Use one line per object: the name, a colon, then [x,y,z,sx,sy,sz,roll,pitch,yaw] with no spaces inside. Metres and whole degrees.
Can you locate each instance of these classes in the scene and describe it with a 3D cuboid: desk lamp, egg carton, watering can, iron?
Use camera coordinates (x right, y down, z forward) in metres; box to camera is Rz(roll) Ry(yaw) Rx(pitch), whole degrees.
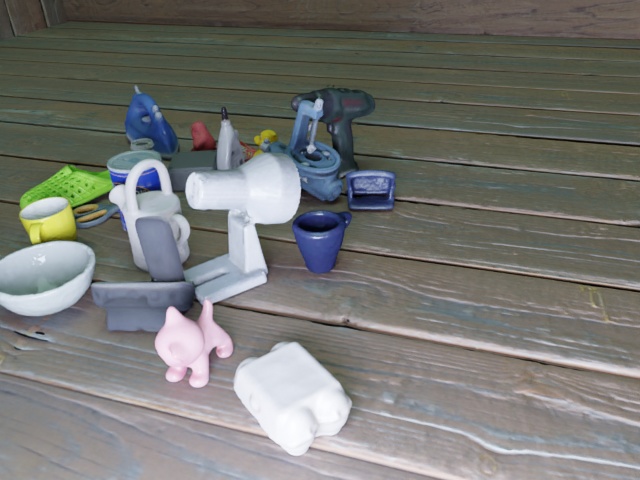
desk lamp: [-0.134,-0.029,0.947,0.204,0.214,0.117,-23,36,-30]
egg carton: [-0.038,0.192,0.711,0.107,0.069,0.149,-22,36,-30]
watering can: [-0.302,-0.051,1.012,0.172,0.194,0.101,4,31,11]
iron: [-0.443,-0.316,1.519,0.119,0.141,0.257,-20,35,-27]

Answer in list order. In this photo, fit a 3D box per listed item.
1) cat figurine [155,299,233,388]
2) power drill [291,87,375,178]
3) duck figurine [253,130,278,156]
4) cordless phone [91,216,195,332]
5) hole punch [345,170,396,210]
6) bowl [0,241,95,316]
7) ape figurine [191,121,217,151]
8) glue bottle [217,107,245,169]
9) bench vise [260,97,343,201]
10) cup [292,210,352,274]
cat figurine: [-0.175,0.132,0.772,0.067,0.118,0.128,9,32,18]
power drill: [0.032,-0.249,1.312,0.230,0.209,0.075,-26,38,-34]
duck figurine: [-0.119,-0.226,1.402,0.104,0.086,0.078,16,35,28]
cordless phone: [-0.273,0.042,0.863,0.147,0.185,0.094,-2,31,0]
hole punch: [0.105,-0.122,1.208,0.108,0.091,0.101,0,31,4]
bowl: [-0.444,0.073,0.930,0.167,0.075,0.167,-1,31,1]
ape figurine: [-0.306,-0.261,1.467,0.076,0.092,0.078,4,31,10]
glue bottle: [-0.209,-0.220,1.313,0.037,0.173,0.078,12,34,22]
bench vise: [-0.050,-0.198,1.220,0.207,0.220,0.122,8,32,17]
cup: [0.009,0.004,0.999,0.118,0.095,0.091,-25,38,-33]
